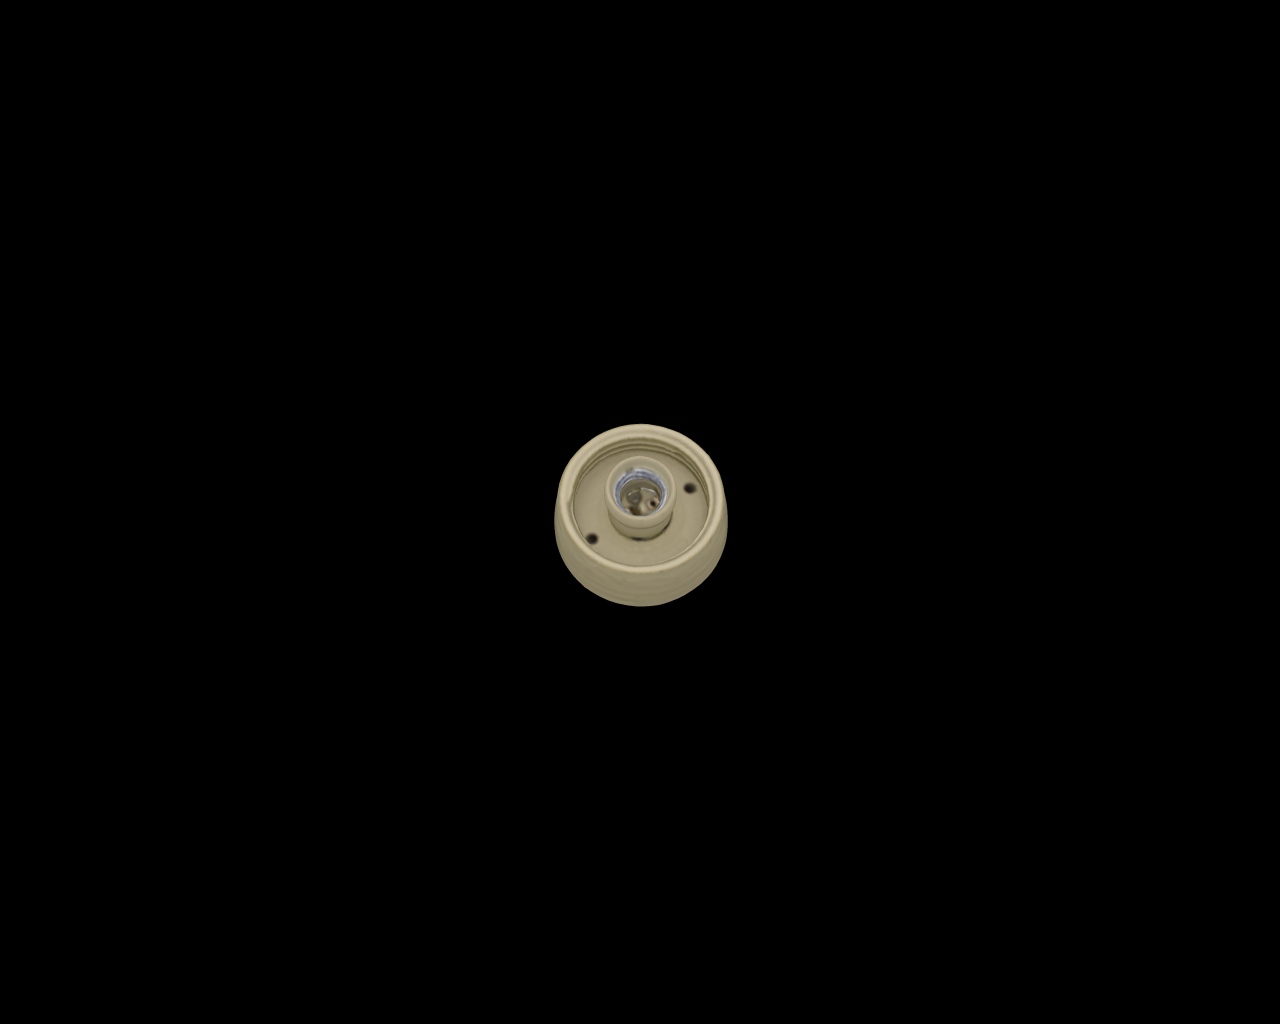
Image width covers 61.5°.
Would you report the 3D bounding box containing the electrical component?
[{"bbox_3d":[0.001,-0.003,0.650,0.108,0.108,0.060,0,-24,0],"label":"electrical component"}]
